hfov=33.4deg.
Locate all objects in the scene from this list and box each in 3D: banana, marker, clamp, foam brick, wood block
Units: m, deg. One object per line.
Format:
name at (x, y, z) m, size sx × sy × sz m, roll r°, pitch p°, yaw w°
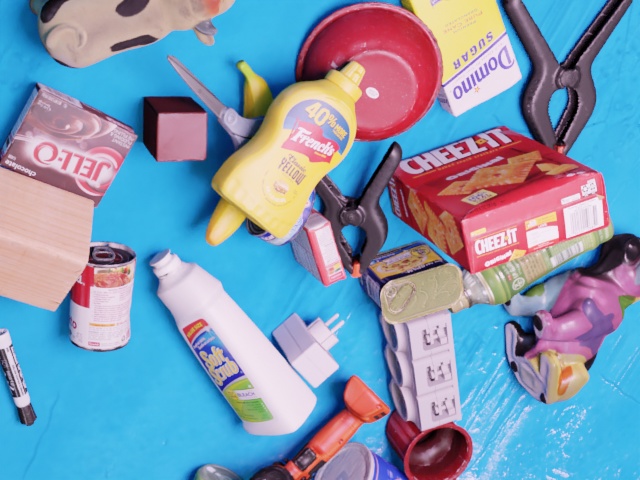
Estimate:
banana at (-0.081, -0.090, 1.142) m, size 0.069 × 0.037 × 0.198 m, roll 4°, pitch 98°, yaw -38°
marker at (-0.336, 0.154, 1.176) m, size 0.020 × 0.020 × 0.121 m, roll -17°, pitch 116°, yaw -13°
clamp at (0.046, -0.039, 1.206) m, size 0.120 × 0.039 × 0.171 m, roll -6°, pitch 121°, yaw 18°
foam brick at (-0.150, -0.115, 1.099) m, size 0.053 × 0.078 × 0.051 m, roll -3°, pitch 110°, yaw -19°
clamp at (0.272, -0.196, 1.238) m, size 0.164 × 0.036 × 0.210 m, roll 1°, pitch 111°, yaw -19°
wood block at (-0.338, -0.016, 1.050) m, size 0.205 × 0.090 × 0.091 m, roll 21°, pitch 132°, yaw -26°

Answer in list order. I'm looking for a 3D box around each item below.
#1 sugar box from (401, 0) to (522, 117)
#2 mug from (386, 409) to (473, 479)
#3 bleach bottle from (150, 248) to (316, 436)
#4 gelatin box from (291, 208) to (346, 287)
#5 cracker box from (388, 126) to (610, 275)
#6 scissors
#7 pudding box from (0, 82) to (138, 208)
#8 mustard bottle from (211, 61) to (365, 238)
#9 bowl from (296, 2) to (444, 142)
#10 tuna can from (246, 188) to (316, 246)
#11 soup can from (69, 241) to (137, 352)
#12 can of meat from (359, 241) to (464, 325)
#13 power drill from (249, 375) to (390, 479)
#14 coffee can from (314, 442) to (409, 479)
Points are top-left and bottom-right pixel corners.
sugar box at (0.152, -0.234, 1.175) m, size 0.093 × 0.048 × 0.176 m, roll -30°, pitch 117°, yaw -5°
mug at (0.140, 0.261, 1.353) m, size 0.093 × 0.082 × 0.117 m, roll -36°, pitch 119°, yaw -3°
bleach bottle at (-0.111, 0.113, 1.206) m, size 0.250 × 0.103 × 0.068 m, roll 54°, pitch 53°, yaw -22°
gelatin box at (-0.008, 0.001, 1.190) m, size 0.030 × 0.089 × 0.073 m, roll -24°, pitch 117°, yaw -14°
cracker box at (0.186, -0.051, 1.167) m, size 0.164 × 0.214 × 0.072 m, roll -19°, pitch 114°, yaw -12°
scissors at (-0.079, -0.132, 1.089) m, size 0.096 × 0.016 × 0.201 m, roll -49°, pitch 130°, yaw -28°
pudding box at (-0.257, -0.097, 1.089) m, size 0.113 × 0.039 × 0.090 m, roll 26°, pitch 102°, yaw -26°
mustard bottle at (-0.018, -0.102, 1.082) m, size 0.096 × 0.058 × 0.191 m, roll 40°, pitch 85°, yaw -31°
bowl at (0.055, -0.168, 1.139) m, size 0.162 × 0.055 × 0.162 m, roll -1°, pitch 120°, yaw -2°
tuna can at (-0.043, -0.037, 1.164) m, size 0.033 × 0.086 × 0.086 m, roll 27°, pitch 100°, yaw -29°
soup can at (-0.234, 0.061, 1.146) m, size 0.068 × 0.068 × 0.102 m, roll 0°, pitch 112°, yaw -20°
can of meat at (0.104, 0.047, 1.251) m, size 0.102 × 0.084 × 0.057 m, roll -16°, pitch 116°, yaw -13°
power drill at (-0.004, 0.244, 1.261) m, size 0.187 × 0.184 × 0.057 m, roll -44°, pitch 77°, yaw -2°
coffee can at (0.073, 0.332, 1.347) m, size 0.140 × 0.103 × 0.103 m, roll 38°, pitch 95°, yaw -28°
